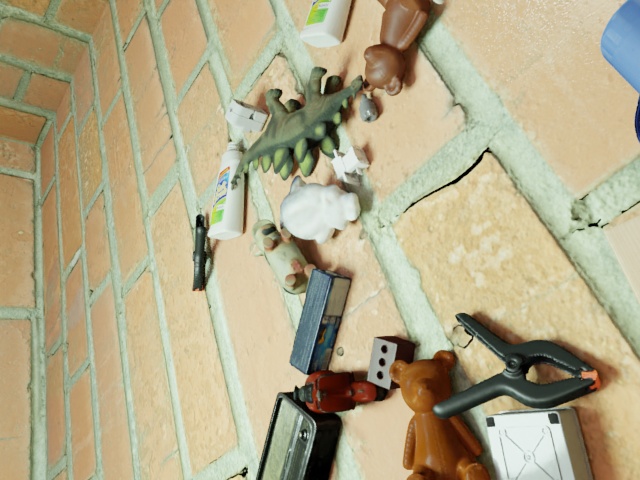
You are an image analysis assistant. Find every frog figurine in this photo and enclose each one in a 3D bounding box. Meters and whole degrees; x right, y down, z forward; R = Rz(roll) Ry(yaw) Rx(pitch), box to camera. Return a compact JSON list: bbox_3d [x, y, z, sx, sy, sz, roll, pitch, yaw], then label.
[{"bbox_3d":[0.003,-0.052,1.026,0.161,0.124,0.134,22,132,39],"label":"frog figurine"}]

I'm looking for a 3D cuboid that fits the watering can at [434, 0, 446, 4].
[{"bbox_3d":[0.226,-0.554,0.885,0.220,0.103,0.356,-43,38,33],"label":"watering can"}]
